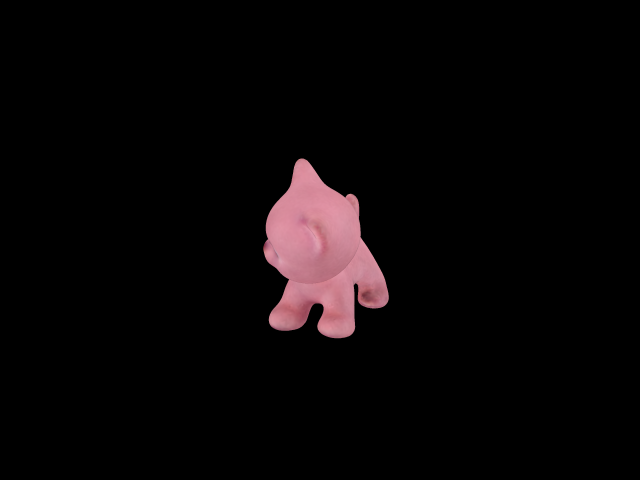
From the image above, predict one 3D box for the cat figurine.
[{"bbox_3d":[0.004,0.001,0.400,0.067,0.118,0.128,6,15,23],"label":"cat figurine"}]
